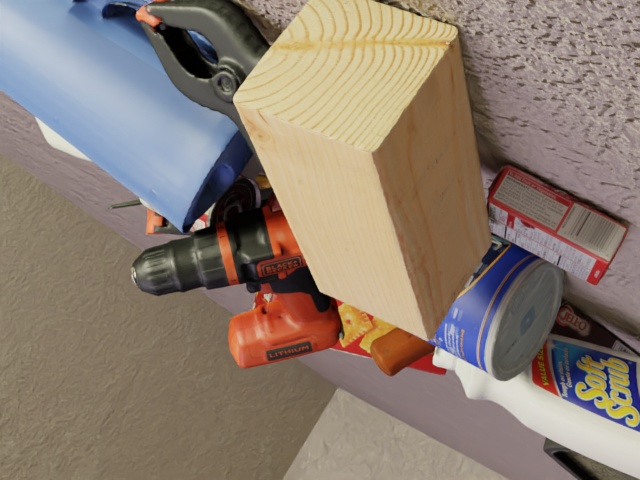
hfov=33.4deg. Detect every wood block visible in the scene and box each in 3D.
[{"bbox_3d":[0.035,-0.037,0.633,0.091,0.090,0.206,24,157,27],"label":"wood block"}]

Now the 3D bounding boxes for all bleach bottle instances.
[{"bbox_3d":[0.213,0.131,0.866,0.251,0.102,0.068,16,143,15],"label":"bleach bottle"}]

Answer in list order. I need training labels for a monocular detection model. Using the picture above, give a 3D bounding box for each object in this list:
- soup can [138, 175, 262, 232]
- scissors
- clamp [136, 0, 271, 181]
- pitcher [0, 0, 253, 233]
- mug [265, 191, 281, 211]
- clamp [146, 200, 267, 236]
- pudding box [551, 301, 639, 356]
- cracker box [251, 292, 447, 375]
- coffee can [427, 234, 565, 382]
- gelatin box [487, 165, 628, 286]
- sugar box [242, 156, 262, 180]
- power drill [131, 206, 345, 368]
[{"bbox_3d":[-0.114,-0.043,0.992,0.102,0.068,0.068,26,169,32],"label":"soup can"},{"bbox_3d":[-0.138,-0.056,1.097,0.201,0.016,0.096,-5,-154,-32],"label":"scissors"},{"bbox_3d":[-0.045,-0.113,0.708,0.171,0.039,0.120,43,127,0],"label":"clamp"},{"bbox_3d":[-0.157,-0.131,0.827,0.243,0.149,0.145,35,-174,2],"label":"pitcher"},{"bbox_3d":[-0.007,0.001,1.015,0.082,0.117,0.093,23,180,21],"label":"mug"},{"bbox_3d":[-0.088,-0.024,1.121,0.209,0.036,0.165,-1,-170,-28],"label":"clamp"},{"bbox_3d":[0.227,0.094,0.965,0.113,0.039,0.090,37,169,-18],"label":"pudding box"},{"bbox_3d":[0.035,0.091,1.249,0.213,0.072,0.164,15,180,-9],"label":"cracker box"},{"bbox_3d":[0.108,0.037,0.853,0.140,0.103,0.102,26,169,33],"label":"coffee can"},{"bbox_3d":[0.152,-0.009,0.701,0.089,0.030,0.073,30,172,14],"label":"gelatin box"},{"bbox_3d":[-0.135,-0.107,1.070,0.177,0.048,0.093,15,160,50],"label":"sugar box"},{"bbox_3d":[-0.055,0.044,0.914,0.187,0.184,0.057,81,176,-59],"label":"power drill"}]
